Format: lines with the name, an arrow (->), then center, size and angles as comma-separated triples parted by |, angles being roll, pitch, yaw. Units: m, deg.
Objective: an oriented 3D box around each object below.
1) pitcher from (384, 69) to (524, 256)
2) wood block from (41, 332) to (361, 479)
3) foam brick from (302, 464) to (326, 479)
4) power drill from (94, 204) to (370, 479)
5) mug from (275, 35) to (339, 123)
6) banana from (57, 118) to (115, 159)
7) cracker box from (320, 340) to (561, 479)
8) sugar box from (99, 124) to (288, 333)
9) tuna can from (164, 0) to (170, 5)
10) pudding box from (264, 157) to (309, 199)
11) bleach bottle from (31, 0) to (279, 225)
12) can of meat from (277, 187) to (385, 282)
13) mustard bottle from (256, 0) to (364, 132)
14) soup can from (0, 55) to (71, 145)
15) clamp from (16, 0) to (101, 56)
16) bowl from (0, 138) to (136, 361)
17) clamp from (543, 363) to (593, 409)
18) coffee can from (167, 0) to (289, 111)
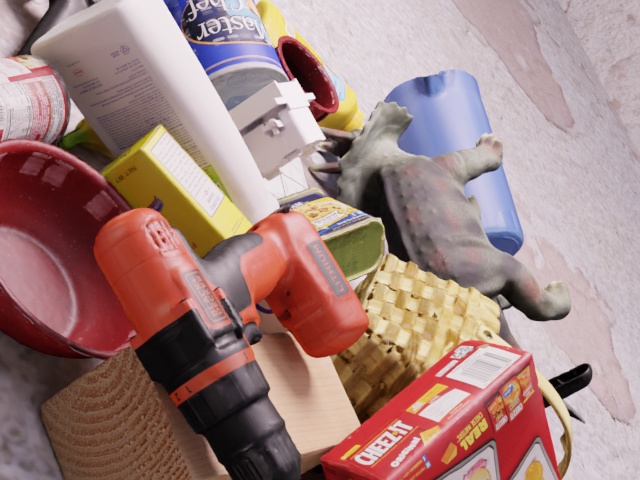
pitcher -> 0.170, -0.079, 1.345 | 0.149, 0.145, 0.243 | 12, 53, -40
wood block -> -0.069, 0.121, 0.704 | 0.205, 0.090, 0.091 | 4, 57, -60
foam brick -> 0.019, 0.184, 0.832 | 0.078, 0.053, 0.051 | 55, 25, -1
power drill -> -0.038, 0.055, 0.659 | 0.184, 0.057, 0.187 | 59, 25, 6
mug -> -0.034, -0.144, 1.089 | 0.117, 0.082, 0.093 | 17, 46, -54
banana -> -0.128, -0.048, 0.867 | 0.197, 0.037, 0.069 | 36, 55, -32
cracker box -> 0.101, 0.204, 0.773 | 0.163, 0.072, 0.213 | -34, 119, -34
sugar box -> -0.094, 0.011, 0.785 | 0.176, 0.093, 0.048 | 49, 32, -15
tuna can -> -0.171, -0.234, 0.946 | 0.086, 0.086, 0.033 | 61, 24, 10
pudding box -> -0.046, -0.043, 1.001 | 0.089, 0.039, 0.113 | 27, 40, -48
bleach bottle -> -0.106, -0.062, 0.807 | 0.250, 0.103, 0.068 | 60, 33, -22
can of meat -> -0.006, 0.001, 0.920 | 0.101, 0.084, 0.057 | -21, 123, -38
mustard bottle -> -0.013, -0.177, 1.194 | 0.191, 0.058, 0.096 | 43, 21, -26
soup can -> -0.221, -0.084, 0.701 | 0.068, 0.069, 0.102 | 57, 25, 1
clamp -> -0.185, -0.187, 0.882 | 0.164, 0.036, 0.210 | 27, 53, -52
bowl -> -0.173, 0.016, 0.681 | 0.162, 0.055, 0.162 | 41, 29, -30
clamp -> 0.165, 0.152, 1.023 | 0.120, 0.172, 0.039 | 37, 25, 8
coffee can -> -0.099, -0.183, 0.995 | 0.102, 0.103, 0.140 | 16, 46, -54
